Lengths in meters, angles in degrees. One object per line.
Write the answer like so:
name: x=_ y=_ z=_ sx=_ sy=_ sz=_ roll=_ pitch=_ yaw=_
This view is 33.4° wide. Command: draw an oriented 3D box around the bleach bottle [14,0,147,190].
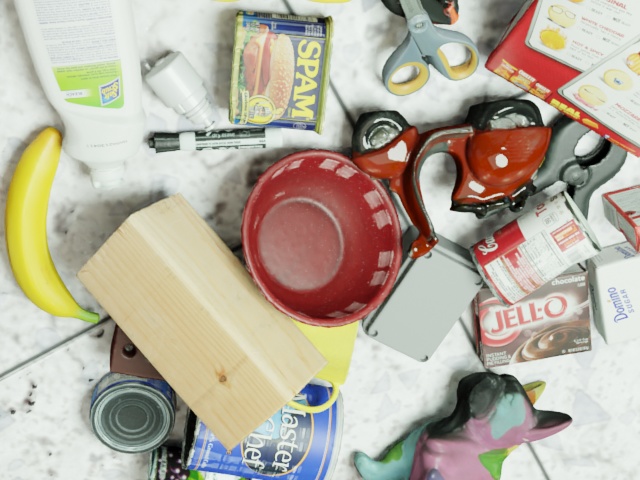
bleach bottle: x=-0.205 y=-0.162 z=0.902 sx=0.102 sy=0.068 sz=0.251 roll=-5 pitch=117 yaw=-3

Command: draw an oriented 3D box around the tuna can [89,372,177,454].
tuna can: x=-0.186 y=0.171 z=1.065 sx=0.086 sy=0.034 sz=0.086 roll=-2 pitch=114 yaw=-5

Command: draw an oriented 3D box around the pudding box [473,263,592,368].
pudding box: x=0.210 y=0.073 z=1.064 sx=0.113 sy=0.039 sz=0.090 roll=-10 pitch=113 yaw=-2

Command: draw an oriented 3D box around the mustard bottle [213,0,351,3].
mustard bottle: x=-0.064 y=-0.246 z=0.881 sx=0.191 sy=0.058 sz=0.096 roll=-1 pitch=112 yaw=-6

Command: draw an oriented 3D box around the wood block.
wood block: x=-0.104 y=0.071 z=0.948 sx=0.206 sy=0.090 sz=0.091 roll=49 pitch=118 yaw=3

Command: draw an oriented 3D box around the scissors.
scissors: x=0.068 y=-0.171 z=0.895 sx=0.096 sy=0.016 sz=0.201 roll=-28 pitch=152 yaw=24

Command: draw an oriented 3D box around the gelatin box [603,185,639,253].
gelatin box: x=0.318 y=-0.024 z=1.005 sx=0.073 sy=0.089 sz=0.030 roll=-14 pitch=114 yaw=-1

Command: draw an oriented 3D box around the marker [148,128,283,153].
marker: x=-0.095 y=-0.091 z=0.968 sx=0.121 sy=0.020 sz=0.020 roll=-3 pitch=114 yaw=-5

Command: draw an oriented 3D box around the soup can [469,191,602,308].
soup can: x=0.199 y=0.009 z=0.987 sx=0.102 sy=0.068 sz=0.068 roll=-33 pitch=113 yaw=17

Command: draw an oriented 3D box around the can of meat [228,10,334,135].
can of meat: x=-0.035 y=-0.147 z=0.930 sx=0.084 sy=0.057 sz=0.102 roll=4 pitch=112 yaw=-5

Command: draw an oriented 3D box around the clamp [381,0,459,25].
clamp: x=0.058 y=-0.245 z=0.865 sx=0.164 sy=0.036 sz=0.210 roll=-55 pitch=136 yaw=-25

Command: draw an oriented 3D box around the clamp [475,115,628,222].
clamp: x=0.225 y=-0.065 z=1.006 sx=0.120 sy=0.039 sz=0.172 roll=15 pitch=112 yaw=-17

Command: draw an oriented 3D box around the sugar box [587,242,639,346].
sugar box: x=0.359 y=0.037 z=1.063 sx=0.176 sy=0.048 sz=0.093 roll=-13 pitch=114 yaw=3

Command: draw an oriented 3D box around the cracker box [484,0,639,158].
cracker box: x=0.250 y=-0.168 z=0.857 sx=0.164 sy=0.214 sz=0.072 roll=31 pitch=69 yaw=-1

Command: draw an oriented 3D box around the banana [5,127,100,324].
banana: x=-0.255 y=-0.006 z=0.981 sx=0.069 sy=0.037 sz=0.198 roll=-16 pitch=117 yaw=-19

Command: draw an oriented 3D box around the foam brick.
foam brick: x=-0.160 y=0.099 z=1.026 sx=0.078 sy=0.051 sz=0.053 roll=10 pitch=112 yaw=-11

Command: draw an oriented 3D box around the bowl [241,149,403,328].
bowl: x=-0.006 y=0.001 z=0.976 sx=0.161 sy=0.055 sz=0.162 roll=4 pitch=81 yaw=-25

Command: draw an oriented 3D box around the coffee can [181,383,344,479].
coffee can: x=-0.057 y=0.184 z=1.048 sx=0.140 sy=0.103 sz=0.103 roll=11 pitch=112 yaw=-11
